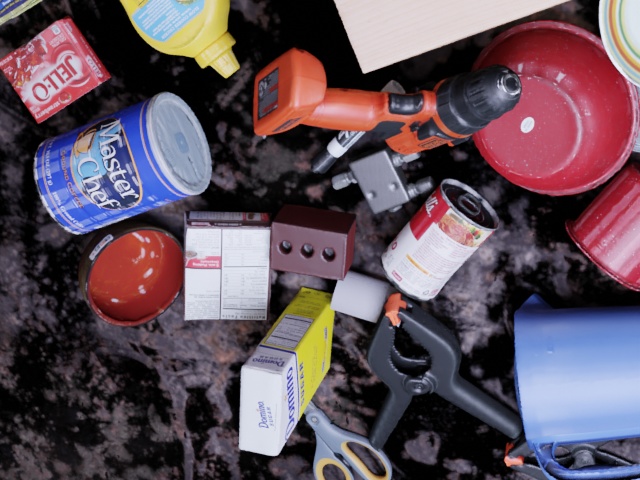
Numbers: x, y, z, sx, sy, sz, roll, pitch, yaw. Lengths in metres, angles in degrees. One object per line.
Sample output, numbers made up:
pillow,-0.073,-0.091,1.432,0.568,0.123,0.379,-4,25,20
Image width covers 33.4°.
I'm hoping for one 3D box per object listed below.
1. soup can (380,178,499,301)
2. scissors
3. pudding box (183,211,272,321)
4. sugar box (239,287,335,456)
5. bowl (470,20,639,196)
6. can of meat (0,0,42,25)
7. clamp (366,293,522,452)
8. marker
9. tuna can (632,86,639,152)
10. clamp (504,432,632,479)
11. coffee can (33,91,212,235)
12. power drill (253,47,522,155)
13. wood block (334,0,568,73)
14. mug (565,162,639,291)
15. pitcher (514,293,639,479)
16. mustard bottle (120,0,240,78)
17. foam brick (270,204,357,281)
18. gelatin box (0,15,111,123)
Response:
soup can,0.112,0.001,1.014,0.068,0.068,0.102,37,118,-3
scissors,-0.011,0.211,1.172,0.201,0.016,0.096,39,118,-4
pudding box,-0.094,0.028,1.087,0.090,0.039,0.113,1,118,-6
sugar box,-0.029,0.125,1.047,0.048,0.176,0.093,9,115,12
bowl,0.191,-0.106,0.927,0.162,0.055,0.162,14,119,27
can of meat,-0.309,-0.254,1.019,0.102,0.057,0.084,-24,108,24
clamp,0.095,0.142,1.080,0.165,0.036,0.210,-16,124,22
marker,0.033,-0.105,1.014,0.020,0.020,0.121,43,117,-7
tuna can,0.286,-0.120,0.930,0.086,0.033,0.086,6,115,13
clamp,0.278,0.222,1.086,0.172,0.039,0.120,-15,104,25
coffee can,-0.192,-0.074,1.043,0.140,0.102,0.103,-18,108,22
power drill,0.050,-0.115,0.888,0.187,0.185,0.057,6,79,-23
wood block,0.121,-0.224,0.896,0.206,0.090,0.091,-17,109,21
mug,0.290,-0.011,0.956,0.117,0.093,0.082,23,117,-31
pitcher,0.302,0.130,0.983,0.243,0.145,0.149,-6,109,14
mustard bottle,-0.140,-0.230,0.982,0.096,0.058,0.191,-33,102,27
foam brick,-0.007,0.001,1.055,0.078,0.051,0.053,9,115,11
gelatin box,-0.264,-0.169,1.060,0.089,0.030,0.073,-26,105,24
